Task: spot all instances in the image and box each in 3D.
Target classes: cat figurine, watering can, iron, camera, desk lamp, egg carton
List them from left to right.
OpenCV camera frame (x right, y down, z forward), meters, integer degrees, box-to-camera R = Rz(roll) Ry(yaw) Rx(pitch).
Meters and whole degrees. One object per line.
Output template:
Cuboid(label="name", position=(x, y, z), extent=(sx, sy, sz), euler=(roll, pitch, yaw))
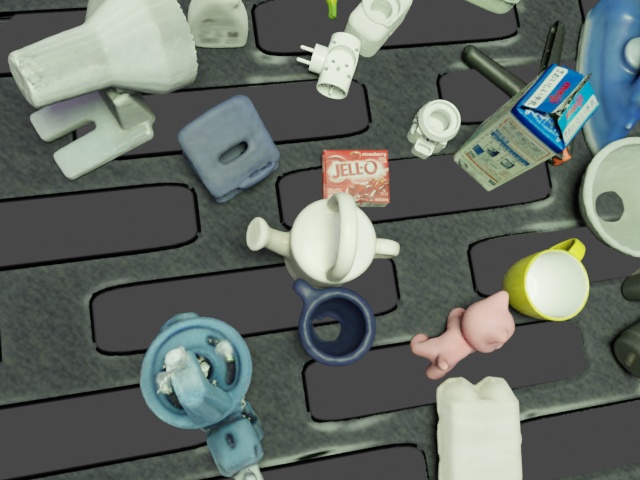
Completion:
Cuboid(label="desk lamp", position=(-0.241, -0.177, 0.646), extent=(0.203, 0.213, 0.118), euler=(-33, 87, -12))
Cuboid(label="watering can", position=(0.006, 0.005, 0.665), extent=(0.173, 0.194, 0.101), euler=(-17, 84, -10))
Cuboid(label="cat figurine", position=(0.187, 0.121, 0.712), extent=(0.128, 0.117, 0.067), euler=(-36, 87, -12))
Cuboid(label="egg carton", position=(0.196, 0.248, 0.719), extent=(0.107, 0.069, 0.150), euler=(1, 81, -8))
Cuboid(label="iron", position=(0.443, -0.250, 0.795), extent=(0.118, 0.141, 0.258), euler=(13, 80, -6))
Cuboid(label="camera", position=(0.463, 0.113, 0.762), extent=(0.137, 0.100, 0.143), euler=(-26, 86, -11))

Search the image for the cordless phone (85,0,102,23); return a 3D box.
Cuboid(label="cordless phone", position=(-0.249, -0.304, 0.679), extent=(0.094, 0.185, 0.148), euler=(4, 81, -7))

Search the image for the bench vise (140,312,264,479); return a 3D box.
Cuboid(label="bench vise", position=(-0.107, 0.167, 0.610), extent=(0.207, 0.219, 0.121), euler=(45, 78, 1))

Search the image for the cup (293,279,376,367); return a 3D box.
Cuboid(label="cup", position=(0.005, 0.097, 0.701), extent=(0.092, 0.095, 0.118), euler=(-43, 89, -12))

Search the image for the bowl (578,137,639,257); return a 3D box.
Cuboid(label="bowl", position=(0.426, -0.053, 0.796), extent=(0.167, 0.074, 0.167), euler=(1, 81, -8))

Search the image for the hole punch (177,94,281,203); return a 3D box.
Cuboid(label="hole punch", position=(-0.110, -0.113, 0.718), extent=(0.109, 0.091, 0.101), euler=(-35, 87, -12))

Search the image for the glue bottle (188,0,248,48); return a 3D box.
Cuboid(label="glue bottle", position=(-0.127, -0.292, 0.701), extent=(0.078, 0.173, 0.037), euler=(-2, 81, -8))
